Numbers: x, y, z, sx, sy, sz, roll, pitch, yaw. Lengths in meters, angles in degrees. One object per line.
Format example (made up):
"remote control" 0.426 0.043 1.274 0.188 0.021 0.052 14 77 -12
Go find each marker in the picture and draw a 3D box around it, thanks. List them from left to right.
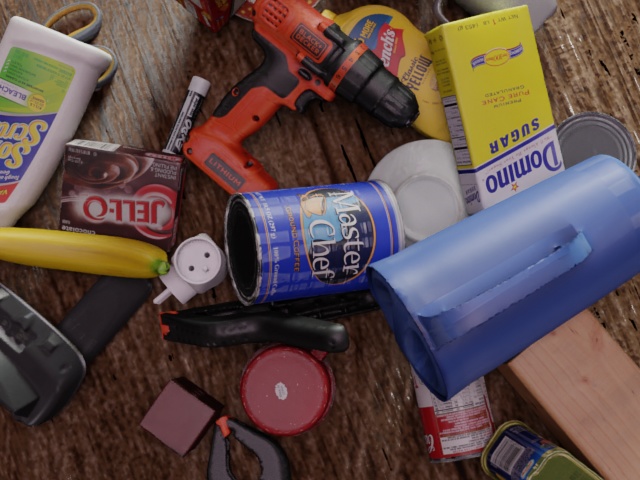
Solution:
"marker" -0.139 -0.103 1.049 0.020 0.020 0.121 22 85 2

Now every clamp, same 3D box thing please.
"clamp" -0.063 0.250 1.004 0.120 0.039 0.171 -34 81 -9
"clamp" -0.050 0.076 0.974 0.210 0.164 0.036 -5 98 9

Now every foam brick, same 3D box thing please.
"foam brick" -0.128 0.163 0.993 0.053 0.078 0.051 36 87 4

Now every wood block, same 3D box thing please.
"wood block" 0.265 0.165 0.984 0.090 0.091 0.206 -40 86 -4

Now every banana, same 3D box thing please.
"banana" -0.222 0.010 0.988 0.198 0.069 0.037 6 80 12

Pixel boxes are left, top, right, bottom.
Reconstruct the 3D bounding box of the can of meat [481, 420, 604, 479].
"can of meat" 0.204 0.211 0.934 0.102 0.084 0.057 37 85 -17

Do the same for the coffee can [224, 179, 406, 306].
"coffee can" -0.006 0.001 0.975 0.140 0.103 0.103 -6 84 -20

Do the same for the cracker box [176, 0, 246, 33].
"cracker box" -0.057 -0.309 0.974 0.072 0.164 0.213 40 86 3

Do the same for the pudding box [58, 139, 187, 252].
"pudding box" -0.188 -0.044 1.019 0.113 0.039 0.090 10 108 4

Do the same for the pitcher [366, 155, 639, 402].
"pitcher" 0.173 0.026 0.914 0.242 0.145 0.149 -29 44 -7

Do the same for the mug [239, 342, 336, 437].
"mug" -0.023 0.131 0.993 0.117 0.081 0.093 -45 86 -4

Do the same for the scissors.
"scissors" -0.285 -0.152 1.056 0.201 0.016 0.096 -43 86 -3

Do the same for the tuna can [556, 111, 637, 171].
"tuna can" 0.260 -0.079 1.036 0.086 0.034 0.086 0 84 0

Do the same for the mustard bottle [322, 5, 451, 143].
"mustard bottle" 0.064 -0.173 1.034 0.191 0.058 0.096 26 92 3

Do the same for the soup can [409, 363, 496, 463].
"soup can" 0.125 0.151 0.997 0.068 0.068 0.102 -12 84 -1

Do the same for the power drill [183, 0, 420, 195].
"power drill" -0.025 -0.117 1.003 0.184 0.057 0.188 40 105 4

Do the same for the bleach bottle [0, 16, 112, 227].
"bleach bottle" -0.291 -0.079 1.019 0.102 0.068 0.251 22 93 -1

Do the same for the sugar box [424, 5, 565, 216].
"sugar box" 0.163 -0.118 0.980 0.093 0.048 0.176 -17 94 -16
